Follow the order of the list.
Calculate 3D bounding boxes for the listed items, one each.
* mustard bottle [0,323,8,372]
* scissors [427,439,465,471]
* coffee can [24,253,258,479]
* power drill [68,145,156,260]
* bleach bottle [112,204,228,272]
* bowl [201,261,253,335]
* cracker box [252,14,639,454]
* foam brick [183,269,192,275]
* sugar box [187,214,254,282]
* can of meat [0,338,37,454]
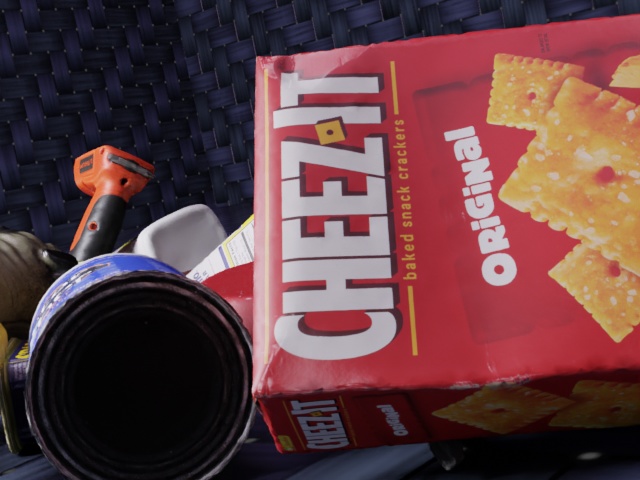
[{"bbox_3d":[-0.204,0.089,0.496,0.096,0.058,0.191,22,22,-20],"label":"mustard bottle"},{"bbox_3d":[0.070,0.074,0.517,0.096,0.016,0.202,-12,5,-13],"label":"scissors"},{"bbox_3d":[-0.092,0.061,0.527,0.102,0.103,0.140,-13,5,-13],"label":"coffee can"},{"bbox_3d":[-0.229,0.011,1.015,0.057,0.187,0.185,23,-17,-30],"label":"power drill"},{"bbox_3d":[-0.203,0.041,1.088,0.251,0.068,0.102,-25,6,44],"label":"bleach bottle"},{"bbox_3d":[-0.027,0.048,0.670,0.162,0.055,0.162,-9,13,2],"label":"bowl"},{"bbox_3d":[0.081,-0.007,0.435,0.214,0.164,0.072,-5,-31,6],"label":"cracker box"},{"bbox_3d":[-0.099,0.051,0.939,0.053,0.051,0.078,-8,6,32],"label":"foam brick"},{"bbox_3d":[-0.005,0.001,0.753,0.176,0.048,0.093,-44,-38,23],"label":"sugar box"},{"bbox_3d":[-0.144,0.085,0.645,0.084,0.057,0.102,-9,5,-8],"label":"can of meat"}]
